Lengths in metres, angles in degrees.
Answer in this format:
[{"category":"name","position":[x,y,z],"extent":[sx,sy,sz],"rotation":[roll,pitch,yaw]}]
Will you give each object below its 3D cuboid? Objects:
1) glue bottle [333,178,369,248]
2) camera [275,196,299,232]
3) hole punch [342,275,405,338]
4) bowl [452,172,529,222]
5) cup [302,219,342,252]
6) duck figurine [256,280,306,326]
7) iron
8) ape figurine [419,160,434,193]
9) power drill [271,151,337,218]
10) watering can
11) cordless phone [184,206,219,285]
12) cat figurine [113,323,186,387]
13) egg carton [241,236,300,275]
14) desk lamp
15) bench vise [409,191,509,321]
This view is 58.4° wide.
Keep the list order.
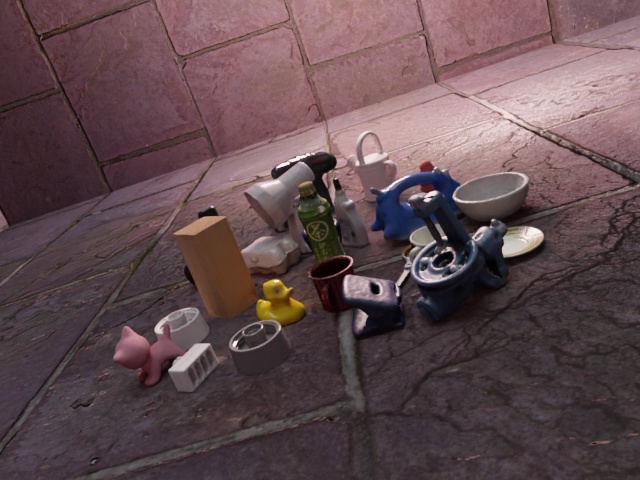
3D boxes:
[{"category":"glue bottle","position":[0.063,-0.066,1.364],"extent":[0.037,0.173,0.077],"rotation":[-32,24,-30]},{"category":"camera","position":[-0.102,-0.103,1.717],"extent":[0.143,0.101,0.136],"rotation":[-27,21,-20]},{"category":"hole punch","position":[0.094,0.104,1.012],"extent":[0.101,0.091,0.108],"rotation":[-16,20,9]},{"category":"bowl","position":[0.382,-0.086,1.265],"extent":[0.167,0.075,0.167],"rotation":[-17,20,7]},{"category":"cup","position":[0.012,0.005,1.341],"extent":[0.091,0.095,0.117],"rotation":[-19,20,0]},{"category":"duck figurine","position":[-0.088,0.120,1.147],"extent":[0.104,0.086,0.078],"rotation":[-7,24,32]},{"category":"iron","position":[0.237,-0.098,1.332],"extent":[0.258,0.142,0.118],"rotation":[-24,20,-12]},{"category":"ape figurine","position":[0.295,-0.174,1.551],"extent":[0.078,0.092,0.075],"rotation":[-33,24,-32]},{"category":"power drill","position":[-0.024,-0.144,1.595],"extent":[0.075,0.209,0.230],"rotation":[0,28,42]},{"category":"watering can","position":[0.147,-0.216,1.645],"extent":[0.172,0.194,0.101],"rotation":[-6,24,32]},{"category":"cordless phone","position":[-0.293,0.016,1.461],"extent":[0.148,0.185,0.093],"rotation":[-30,22,-26]},{"category":"cat figurine","position":[-0.331,0.210,1.090],"extent":[0.128,0.118,0.067],"rotation":[-33,24,-32]},{"category":"egg carton","position":[-0.126,0.039,1.417],"extent":[0.149,0.069,0.107],"rotation":[-2,26,39]},{"category":"desk lamp","position":[-0.065,-0.076,1.447],"extent":[0.203,0.214,0.117],"rotation":[-27,21,-19]},{"category":"bench vise","position":[0.223,0.001,0.972],"extent":[0.121,0.220,0.208],"rotation":[1,28,43]}]
